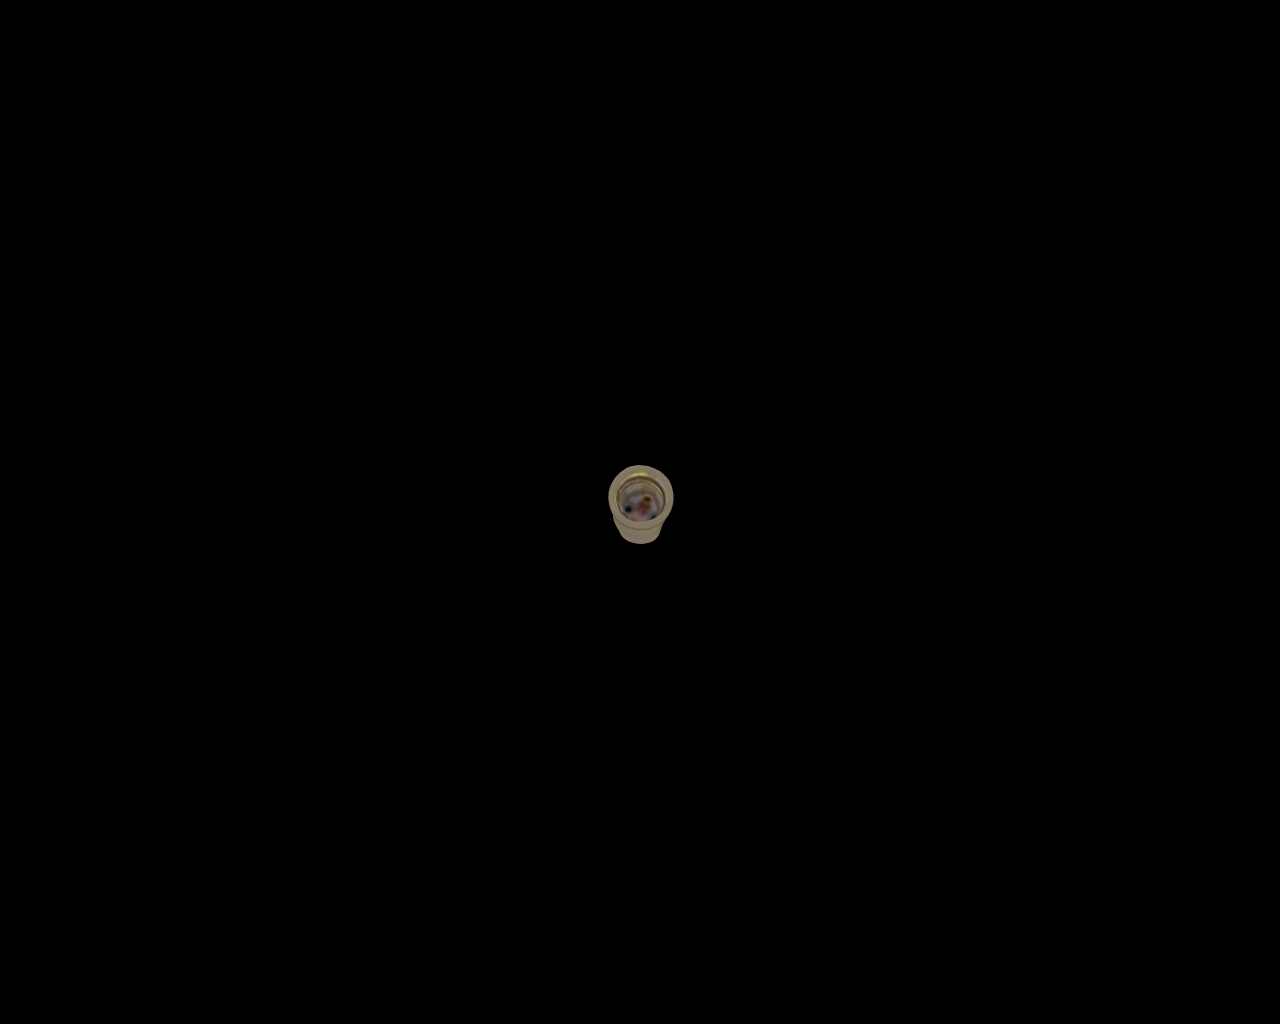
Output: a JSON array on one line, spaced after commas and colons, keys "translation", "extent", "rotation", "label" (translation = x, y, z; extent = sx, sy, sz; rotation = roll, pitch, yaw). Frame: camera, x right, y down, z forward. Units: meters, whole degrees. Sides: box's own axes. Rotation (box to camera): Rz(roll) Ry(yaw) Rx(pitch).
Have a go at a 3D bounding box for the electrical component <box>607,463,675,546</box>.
[{"translation": [0.001, -0.003, 0.650], "extent": [0.040, 0.040, 0.046], "rotation": [0, -21, 0], "label": "electrical component"}]
